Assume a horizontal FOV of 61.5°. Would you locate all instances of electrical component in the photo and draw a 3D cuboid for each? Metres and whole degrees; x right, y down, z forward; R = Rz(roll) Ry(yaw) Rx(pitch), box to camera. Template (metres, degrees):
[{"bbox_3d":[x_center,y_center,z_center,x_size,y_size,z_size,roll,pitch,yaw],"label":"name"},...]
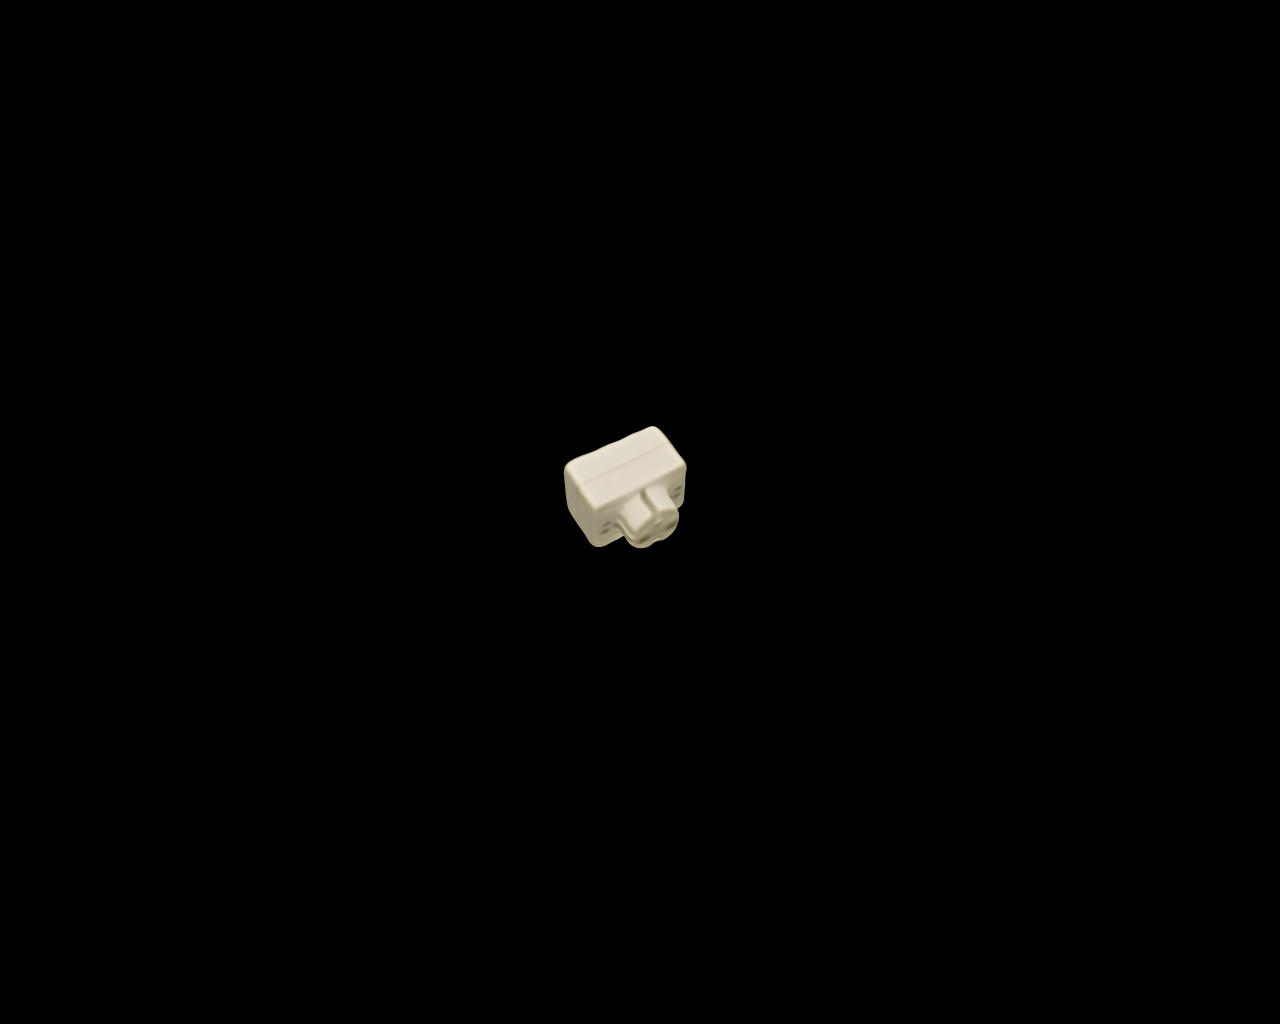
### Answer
[{"bbox_3d":[0.001,-0.003,0.650,0.066,0.077,0.047,-26,-30,-16],"label":"electrical component"}]
